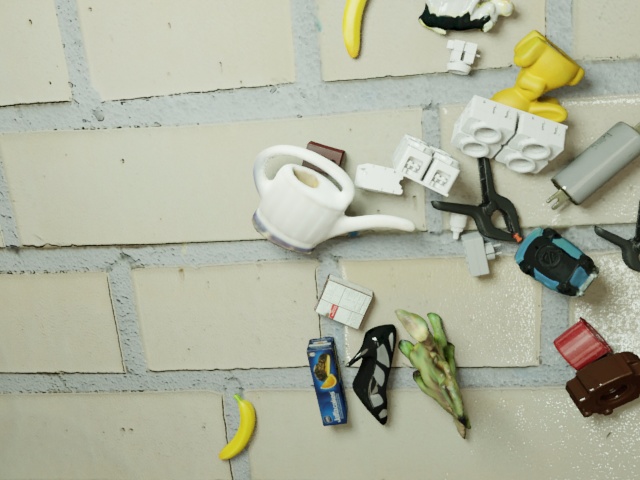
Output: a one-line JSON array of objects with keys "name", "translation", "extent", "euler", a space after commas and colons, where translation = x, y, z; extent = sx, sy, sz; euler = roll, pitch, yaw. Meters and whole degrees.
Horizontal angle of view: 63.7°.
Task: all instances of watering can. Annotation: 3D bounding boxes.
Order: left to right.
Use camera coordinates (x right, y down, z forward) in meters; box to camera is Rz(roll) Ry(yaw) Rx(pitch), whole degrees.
[{"name": "watering can", "translation": [0.003, -0.054, 1.068], "extent": [0.347, 0.106, 0.220], "euler": [32, 125, -7]}]

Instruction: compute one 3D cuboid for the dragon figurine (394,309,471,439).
[{"name": "dragon figurine", "translation": [0.259, 0.309, 1.091], "extent": [0.122, 0.245, 0.408], "euler": [-26, 99, 8]}]
